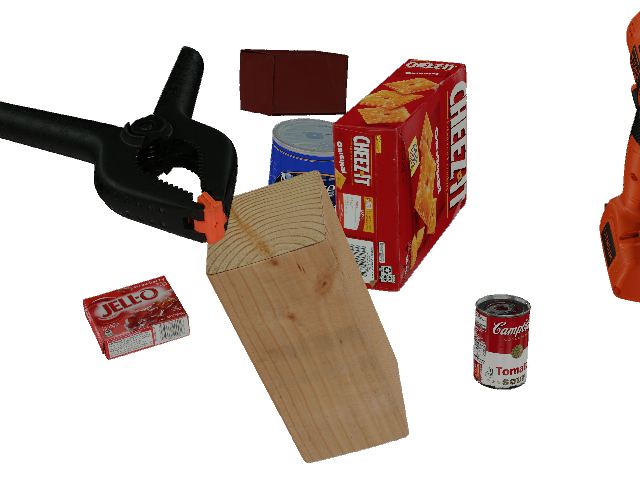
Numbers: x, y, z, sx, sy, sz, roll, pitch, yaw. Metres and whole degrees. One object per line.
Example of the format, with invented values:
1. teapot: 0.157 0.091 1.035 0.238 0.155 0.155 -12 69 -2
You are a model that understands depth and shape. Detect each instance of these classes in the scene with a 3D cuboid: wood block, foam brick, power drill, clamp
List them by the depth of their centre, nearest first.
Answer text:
1. clamp: -0.110 -0.069 0.723 0.164 0.036 0.210 -28 45 -27
2. power drill: 0.240 -0.049 0.747 0.057 0.188 0.184 4 37 7
3. wood block: -0.007 0.064 0.820 0.090 0.206 0.091 -17 36 10
4. foam brick: -0.022 -0.133 0.896 0.078 0.051 0.053 -6 16 -35

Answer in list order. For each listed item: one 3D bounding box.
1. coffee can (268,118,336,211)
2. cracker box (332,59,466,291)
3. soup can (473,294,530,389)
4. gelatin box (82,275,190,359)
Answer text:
1. coffee can: -0.014 -0.067 1.316 0.102 0.140 0.103 5 28 -3
2. cracker box: 0.084 -0.070 1.045 0.072 0.164 0.213 9 28 23
3. soup can: 0.227 0.127 1.340 0.068 0.102 0.068 -1 19 0
4. gelatin box: -0.184 0.076 1.065 0.089 0.030 0.073 -16 37 -20
